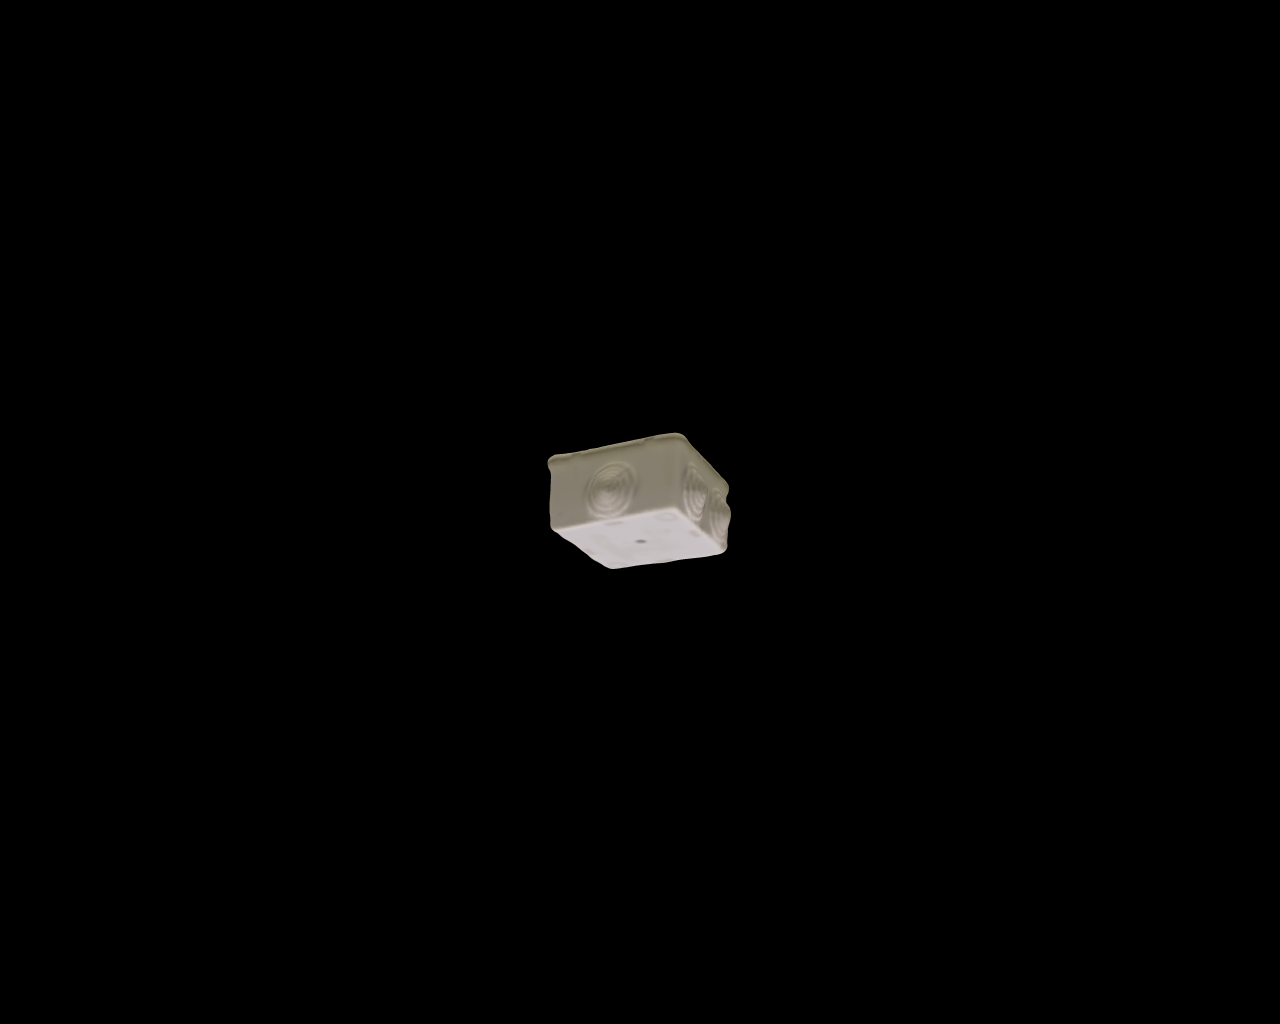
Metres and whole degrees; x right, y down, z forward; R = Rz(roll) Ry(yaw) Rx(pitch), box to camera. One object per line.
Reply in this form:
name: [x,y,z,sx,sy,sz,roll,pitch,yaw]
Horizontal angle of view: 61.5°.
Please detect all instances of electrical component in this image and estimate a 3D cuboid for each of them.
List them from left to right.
electrical component: [0.001,-0.003,0.650,0.100,0.048,0.099,-9,-24,22]
